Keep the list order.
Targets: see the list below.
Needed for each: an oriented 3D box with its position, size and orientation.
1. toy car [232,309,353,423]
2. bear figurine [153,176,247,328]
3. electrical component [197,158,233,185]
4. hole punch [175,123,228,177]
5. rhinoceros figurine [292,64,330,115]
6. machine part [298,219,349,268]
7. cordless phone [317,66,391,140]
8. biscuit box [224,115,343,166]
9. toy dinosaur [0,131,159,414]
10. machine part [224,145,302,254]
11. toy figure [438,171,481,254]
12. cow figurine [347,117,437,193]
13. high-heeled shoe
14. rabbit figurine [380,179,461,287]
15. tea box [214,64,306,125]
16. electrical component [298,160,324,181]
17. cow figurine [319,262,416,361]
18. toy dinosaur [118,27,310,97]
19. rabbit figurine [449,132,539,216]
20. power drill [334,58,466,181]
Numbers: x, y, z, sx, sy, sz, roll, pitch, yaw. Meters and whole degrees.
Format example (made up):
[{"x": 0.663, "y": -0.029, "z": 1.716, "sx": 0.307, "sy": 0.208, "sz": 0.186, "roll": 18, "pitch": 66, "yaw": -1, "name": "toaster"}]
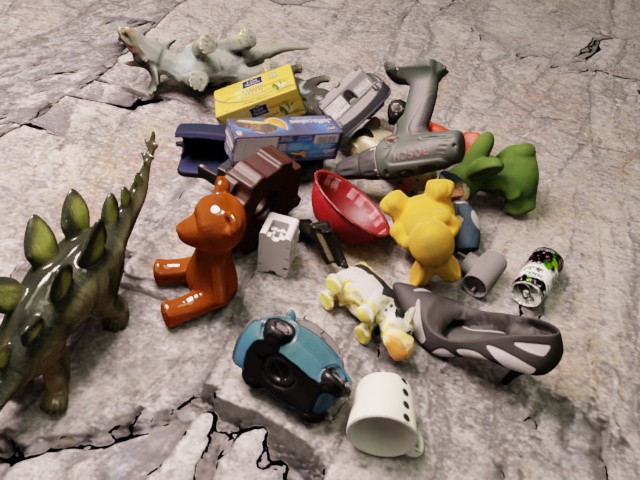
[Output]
[{"x": -0.024, "y": 0.153, "z": 0.705, "sx": 0.162, "sy": 0.109, "sz": 0.103, "roll": 32, "pitch": 32, "yaw": 9, "name": "toy car"}, {"x": -0.167, "y": 0.016, "z": 0.744, "sx": 0.132, "sy": 0.195, "sz": 0.120, "roll": -11, "pitch": 52, "yaw": -18, "name": "bear figurine"}, {"x": -0.155, "y": -0.104, "z": 0.948, "sx": 0.119, "sy": 0.074, "sz": 0.048, "roll": 27, "pitch": 48, "yaw": 20, "name": "electrical component"}, {"x": -0.210, "y": -0.184, "z": 1.006, "sx": 0.142, "sy": 0.092, "sz": 0.116, "roll": 1, "pitch": 43, "yaw": -3, "name": "hole punch"}, {"x": -0.026, "y": -0.309, "z": 1.163, "sx": 0.190, "sy": 0.073, "sz": 0.112, "roll": 36, "pitch": 50, "yaw": 23, "name": "rhinoceros figurine"}, {"x": -0.002, "y": -0.003, "z": 0.853, "sx": 0.039, "sy": 0.084, "sz": 0.139, "roll": -37, "pitch": 24, "yaw": -13, "name": "machine part"}, {"x": 0.073, "y": -0.260, "z": 1.093, "sx": 0.146, "sy": 0.184, "sz": 0.089, "roll": -43, "pitch": 83, "yaw": 6, "name": "cordless phone"}, {"x": -0.063, "y": -0.178, "z": 0.950, "sx": 0.203, "sy": 0.059, "sz": 0.063, "roll": -8, "pitch": 46, "yaw": -24, "name": "biscuit box"}, {"x": -0.309, "y": 0.047, "z": 0.692, "sx": 0.105, "sy": 0.198, "sz": 0.471, "roll": 14, "pitch": 48, "yaw": 0, "name": "toy dinosaur"}, {"x": -0.098, "y": -0.060, "z": 0.850, "sx": 0.056, "sy": 0.179, "sz": 0.179, "roll": 35, "pitch": 51, "yaw": 20, "name": "machine part"}, {"x": 0.243, "y": -0.053, "z": 0.944, "sx": 0.058, "sy": 0.064, "sz": 0.154, "roll": -5, "pitch": 73, "yaw": -5, "name": "toy figure"}, {"x": 0.139, "y": -0.154, "z": 1.034, "sx": 0.195, "sy": 0.085, "sz": 0.127, "roll": 33, "pitch": 52, "yaw": 25, "name": "cow figurine"}, {"x": 0.210, "y": 0.107, "z": 0.754, "sx": 0.249, "sy": 0.145, "sz": 0.086, "roll": 37, "pitch": 51, "yaw": 22, "name": "high-heeled shoe"}, {"x": 0.165, "y": -0.003, "z": 0.845, "sx": 0.122, "sy": 0.162, "sz": 0.173, "roll": -8, "pitch": 16, "yaw": 5, "name": "rabbit figurine"}, {"x": -0.122, "y": -0.276, "z": 1.079, "sx": 0.170, "sy": 0.068, "sz": 0.098, "roll": -20, "pitch": 48, "yaw": 6, "name": "tea box"}, {"x": -0.057, "y": -0.169, "z": 1.035, "sx": 0.115, "sy": 0.058, "sz": 0.134, "roll": -16, "pitch": 52, "yaw": -21, "name": "electrical component"}, {"x": 0.087, "y": 0.103, "z": 0.796, "sx": 0.098, "sy": 0.068, "sz": 0.167, "roll": -28, "pitch": 57, "yaw": -37, "name": "cow figurine"}, {"x": -0.230, "y": -0.384, "z": 1.170, "sx": 0.405, "sy": 0.131, "sz": 0.192, "roll": -15, "pitch": 19, "yaw": -40, "name": "toy dinosaur"}, {"x": 0.311, "y": -0.112, "z": 0.995, "sx": 0.170, "sy": 0.159, "sz": 0.121, "roll": -12, "pitch": 58, "yaw": 0, "name": "rabbit figurine"}, {"x": 0.138, "y": -0.206, "z": 0.937, "sx": 0.232, "sy": 0.086, "sz": 0.207, "roll": 2, "pitch": 73, "yaw": 29, "name": "power drill"}]
